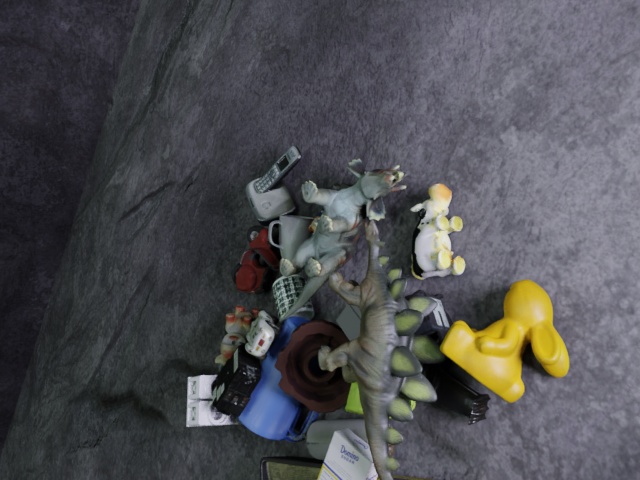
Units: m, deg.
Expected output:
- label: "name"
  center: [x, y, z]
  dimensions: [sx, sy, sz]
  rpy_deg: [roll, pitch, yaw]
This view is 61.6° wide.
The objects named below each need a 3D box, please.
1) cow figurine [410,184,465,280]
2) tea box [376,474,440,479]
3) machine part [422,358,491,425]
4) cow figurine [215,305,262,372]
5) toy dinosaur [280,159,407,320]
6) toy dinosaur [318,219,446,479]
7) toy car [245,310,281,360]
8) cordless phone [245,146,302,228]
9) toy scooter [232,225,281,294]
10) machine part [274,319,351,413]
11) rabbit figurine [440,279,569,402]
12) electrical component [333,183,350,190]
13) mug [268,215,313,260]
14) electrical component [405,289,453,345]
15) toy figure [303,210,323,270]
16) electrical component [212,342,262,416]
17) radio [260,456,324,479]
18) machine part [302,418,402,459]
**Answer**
- label: "cow figurine"
  center: [0.204, -0.014, 0.978]
  dimensions: [0.098, 0.068, 0.167]
  rpy_deg: [-21, 63, 50]
- label: "tea box"
  center: [0.144, 0.452, 0.905]
  dimensions: [0.170, 0.068, 0.098]
  rpy_deg: [-20, 64, 43]
- label: "machine part"
  center: [0.220, 0.250, 0.902]
  dimensions: [0.139, 0.039, 0.084]
  rpy_deg: [31, 98, 50]
- label: "cow figurine"
  center: [-0.194, 0.237, 1.278]
  dimensions: [0.195, 0.086, 0.127]
  rpy_deg: [-57, -29, -82]
- label: "toy dinosaur"
  center: [0.035, -0.010, 1.110]
  dimensions: [0.131, 0.192, 0.404]
  rpy_deg: [49, 131, 31]
- label: "toy dinosaur"
  center: [0.099, 0.192, 0.889]
  dimensions: [0.199, 0.105, 0.471]
  rpy_deg: [-10, 74, 41]
- label: "toy car"
  center: [-0.125, 0.199, 1.151]
  dimensions: [0.073, 0.056, 0.202]
  rpy_deg: [-61, 7, -1]
- label: "cordless phone"
  center: [-0.093, -0.132, 1.335]
  dimensions: [0.184, 0.088, 0.147]
  rpy_deg: [-45, 49, 25]
- label: "toy scooter"
  center: [-0.144, 0.065, 1.339]
  dimensions: [0.135, 0.075, 0.183]
  rpy_deg: [31, 111, 29]
- label: "machine part"
  center: [0.001, 0.245, 1.060]
  dimensions: [0.056, 0.179, 0.179]
  rpy_deg: [-67, -6, -86]
- label: "rabbit figurine"
  center: [0.288, 0.142, 0.804]
  dimensions: [0.163, 0.121, 0.173]
  rpy_deg: [33, 85, 45]
- label: "electrical component"
  center: [0.055, -0.092, 1.197]
  dimensions: [0.094, 0.021, 0.063]
  rpy_deg: [31, 101, 46]
- label: "mug"
  center: [-0.067, -0.003, 1.252]
  dimensions: [0.081, 0.109, 0.107]
  rpy_deg: [11, 100, 57]
- label: "electrical component"
  center: [0.196, 0.149, 0.932]
  dimensions: [0.048, 0.074, 0.119]
  rpy_deg: [-34, 58, 36]
- label: "toy figure"
  center: [-0.001, -0.003, 1.212]
  dimensions: [0.064, 0.057, 0.154]
  rpy_deg: [12, 86, 16]
- label: "electrical component"
  center: [-0.178, 0.302, 1.142]
  dimensions: [0.134, 0.058, 0.115]
  rpy_deg: [-58, 17, 17]
- label: "radio"
  center: [-0.026, 0.508, 1.076]
  dimensions: [0.230, 0.073, 0.131]
  rpy_deg: [-18, 66, 45]
- label: "machine part"
  center: [0.056, 0.379, 1.019]
  dimensions: [0.243, 0.079, 0.079]
  rpy_deg: [-22, 64, 43]
